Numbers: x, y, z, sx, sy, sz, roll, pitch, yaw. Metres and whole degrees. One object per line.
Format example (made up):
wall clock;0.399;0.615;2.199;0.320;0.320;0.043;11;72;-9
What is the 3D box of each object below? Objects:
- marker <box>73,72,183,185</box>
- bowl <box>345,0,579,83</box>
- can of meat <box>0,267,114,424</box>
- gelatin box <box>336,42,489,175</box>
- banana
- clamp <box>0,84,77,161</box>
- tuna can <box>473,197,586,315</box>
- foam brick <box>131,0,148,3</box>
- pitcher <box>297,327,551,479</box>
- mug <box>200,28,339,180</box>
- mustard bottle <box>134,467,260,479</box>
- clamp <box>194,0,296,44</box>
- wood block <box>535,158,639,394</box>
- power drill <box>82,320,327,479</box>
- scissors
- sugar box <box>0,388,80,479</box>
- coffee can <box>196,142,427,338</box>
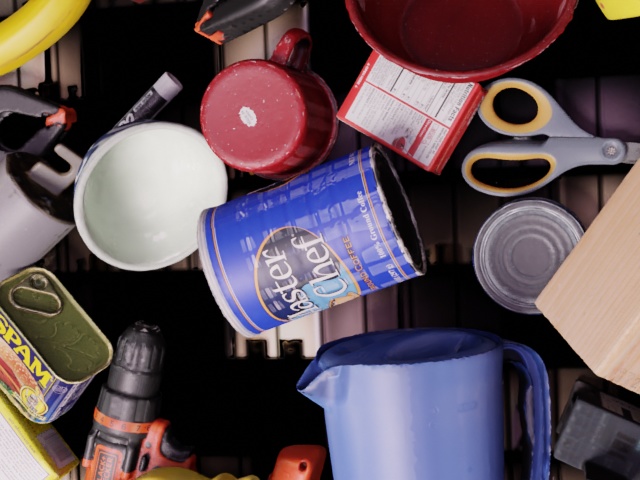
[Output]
marker;-0.157;-0.086;0.857;0.121;0.020;0.020;-44;83;12
bowl;0.100;-0.167;0.753;0.162;0.055;0.162;-3;64;6
can of meat;-0.223;0.086;0.848;0.102;0.057;0.084;48;134;7
gelatin box;0.068;-0.101;0.791;0.089;0.030;0.073;33;100;20
banana;-0.245;-0.177;0.867;0.198;0.037;0.070;-38;66;11
clamp;-0.282;-0.071;0.879;0.171;0.039;0.120;-5;104;12
tuna can;0.155;0.011;0.780;0.086;0.033;0.086;1;93;13
foam brick;-0.125;-0.223;0.825;0.078;0.051;0.053;-20;89;14
pitcher;0.083;0.186;0.768;0.149;0.144;0.243;-3;96;26
mug;-0.035;-0.102;0.794;0.093;0.081;0.117;26;99;11
mustard bottle;-0.121;0.223;0.790;0.192;0.058;0.096;-32;85;18
clamp;-0.015;-0.223;0.777;0.210;0.036;0.165;-52;45;16
wood block;0.249;-0.003;0.701;0.090;0.091;0.206;24;109;-28
power drill;-0.094;0.171;0.838;0.188;0.057;0.184;16;100;15
scissors;0.200;-0.082;0.773;0.202;0.016;0.096;-11;90;14
sugar box;-0.296;0.206;0.894;0.176;0.048;0.093;-40;84;16
coffee can;-0.005;0.001;0.782;0.140;0.102;0.103;-21;88;14
